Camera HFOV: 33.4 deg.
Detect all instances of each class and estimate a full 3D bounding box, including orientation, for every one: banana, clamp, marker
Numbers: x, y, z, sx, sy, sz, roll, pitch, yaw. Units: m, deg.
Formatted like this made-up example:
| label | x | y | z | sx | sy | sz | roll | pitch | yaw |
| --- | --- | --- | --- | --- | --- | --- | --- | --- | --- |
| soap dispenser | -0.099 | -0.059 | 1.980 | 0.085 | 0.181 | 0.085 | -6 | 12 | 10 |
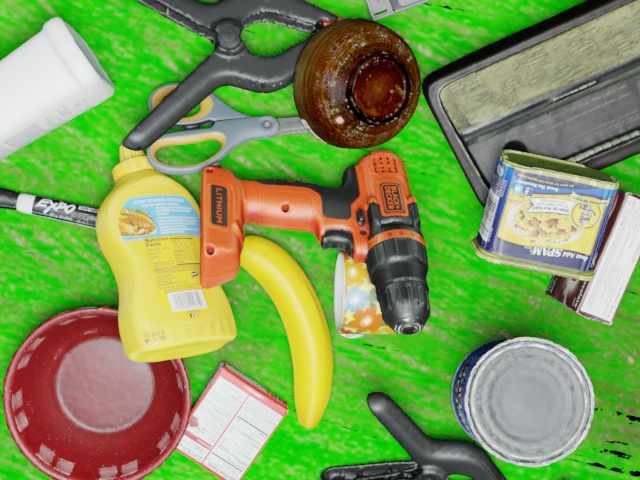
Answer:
| label | x | y | z | sx | sy | sz | roll | pitch | yaw |
| --- | --- | --- | --- | --- | --- | --- | --- | --- | --- |
| banana | -0.029 | 0.071 | 0.954 | 0.070 | 0.037 | 0.198 | -25 | 96 | 22 |
| clamp | -0.083 | -0.157 | 0.908 | 0.209 | 0.036 | 0.164 | -2 | 81 | -10 |
| clamp | 0.088 | 0.210 | 0.964 | 0.171 | 0.039 | 0.120 | 29 | 127 | -12 |
| marker | -0.232 | -0.027 | 0.937 | 0.121 | 0.020 | 0.020 | 12 | 96 | -4 |

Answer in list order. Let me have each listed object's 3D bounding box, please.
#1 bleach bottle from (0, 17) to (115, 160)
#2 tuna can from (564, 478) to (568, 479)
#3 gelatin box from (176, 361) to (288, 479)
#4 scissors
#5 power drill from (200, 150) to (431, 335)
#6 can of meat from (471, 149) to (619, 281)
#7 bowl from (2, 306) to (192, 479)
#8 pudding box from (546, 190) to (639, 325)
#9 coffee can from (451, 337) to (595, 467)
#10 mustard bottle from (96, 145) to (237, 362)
| label | x | y | z | sx | sy | sz | roll | pitch | yaw |
| --- | --- | --- | --- | --- | --- | --- | --- | --- | --- |
| bleach bottle | -0.295 | -0.085 | 0.885 | 0.251 | 0.102 | 0.068 | -33 | 88 | 0 |
| tuna can | 0.241 | 0.258 | 0.962 | 0.086 | 0.086 | 0.034 | 44 | 94 | -7 |
| gelatin box | -0.083 | 0.166 | 0.962 | 0.073 | 0.030 | 0.089 | 34 | 94 | -8 |
| scissors | -0.062 | -0.113 | 0.935 | 0.201 | 0.016 | 0.096 | -20 | 70 | -19 |
| power drill | -0.006 | 0.001 | 0.881 | 0.187 | 0.184 | 0.057 | 1 | 138 | -9 |
| can of meat | 0.184 | -0.021 | 0.871 | 0.102 | 0.057 | 0.084 | 11 | 109 | -5 |
| bowl | -0.192 | 0.134 | 0.939 | 0.162 | 0.055 | 0.162 | 0 | 96 | -3 |
| pudding box | 0.245 | 0.010 | 0.932 | 0.039 | 0.090 | 0.113 | 19 | 95 | -6 |
| coffee can | 0.168 | 0.134 | 0.906 | 0.103 | 0.140 | 0.103 | 0 | 84 | 3 |
| mustard bottle | -0.139 | 0.004 | 0.906 | 0.096 | 0.058 | 0.191 | -5 | 70 | -37 |
